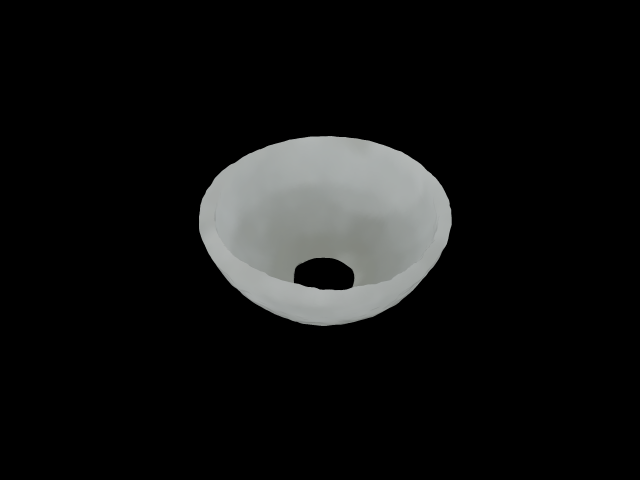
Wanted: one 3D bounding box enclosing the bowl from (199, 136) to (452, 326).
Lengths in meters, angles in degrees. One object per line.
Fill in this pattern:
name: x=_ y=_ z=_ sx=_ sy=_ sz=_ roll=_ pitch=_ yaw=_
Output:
bowl: x=0.004 y=0.001 z=0.400 sx=0.167 sy=0.075 sz=0.167 roll=0 pitch=43 yaw=0
